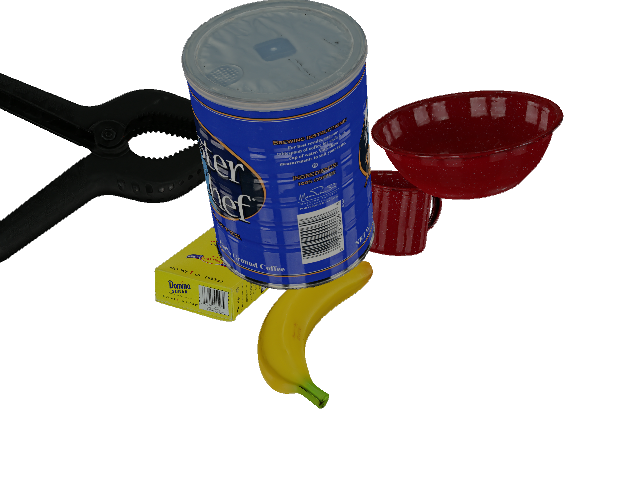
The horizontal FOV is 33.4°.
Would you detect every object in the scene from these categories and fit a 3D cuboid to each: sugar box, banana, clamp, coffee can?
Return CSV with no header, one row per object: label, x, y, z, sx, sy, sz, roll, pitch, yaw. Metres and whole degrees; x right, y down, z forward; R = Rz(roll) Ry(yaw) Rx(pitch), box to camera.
sugar box,-0.090,0.021,1.136,0.093,0.048,0.176,14,31,21
banana,-0.009,0.068,0.862,0.069,0.037,0.197,21,34,2
clamp,-0.158,-0.058,0.772,0.209,0.164,0.036,-1,-30,-11
coffee can,-0.021,-0.056,0.632,0.103,0.140,0.103,-3,43,3

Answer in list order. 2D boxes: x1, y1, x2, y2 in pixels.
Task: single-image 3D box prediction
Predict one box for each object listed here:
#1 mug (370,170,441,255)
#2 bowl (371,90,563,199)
mug,0.094,-0.033,1.237,0.117,0.081,0.093,-8,20,-38
bowl,0.127,-0.078,0.913,0.162,0.055,0.162,-8,24,3
